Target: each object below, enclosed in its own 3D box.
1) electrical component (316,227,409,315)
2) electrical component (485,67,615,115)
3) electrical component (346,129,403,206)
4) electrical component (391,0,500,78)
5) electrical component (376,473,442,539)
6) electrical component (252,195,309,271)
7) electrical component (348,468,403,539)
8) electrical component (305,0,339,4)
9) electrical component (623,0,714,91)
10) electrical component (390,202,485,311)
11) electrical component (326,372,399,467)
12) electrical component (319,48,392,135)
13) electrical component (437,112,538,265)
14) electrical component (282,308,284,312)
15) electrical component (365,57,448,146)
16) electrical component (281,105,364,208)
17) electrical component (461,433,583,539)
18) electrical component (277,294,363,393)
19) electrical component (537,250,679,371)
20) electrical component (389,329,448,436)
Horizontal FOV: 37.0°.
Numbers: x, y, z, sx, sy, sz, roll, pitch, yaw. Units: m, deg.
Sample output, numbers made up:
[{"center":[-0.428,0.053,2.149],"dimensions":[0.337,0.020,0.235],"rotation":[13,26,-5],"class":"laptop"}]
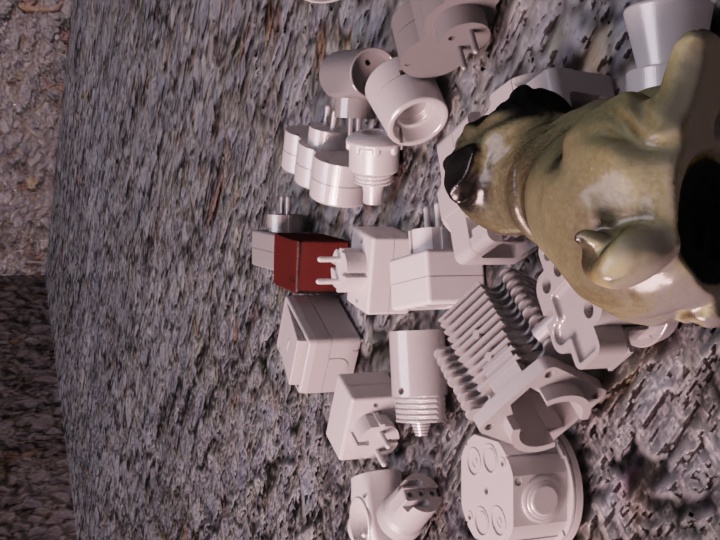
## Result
[{"center":[0.000,0.000,0.894],"dimensions":[0.047,0.077,0.065],"rotation":[-148,60,-64],"class":"electrical component"},{"center":[0.110,-0.082,0.649],"dimensions":[0.089,0.050,0.055],"rotation":[-33,60,56],"class":"electrical component"},{"center":[0.012,-0.086,0.908],"dimensions":[0.048,0.048,0.062],"rotation":[-135,42,-60],"class":"electrical component"},{"center":[0.070,-0.176,0.752],"dimensions":[0.138,0.052,0.073],"rotation":[128,136,-56],"class":"electrical component"},{"center":[0.040,0.188,0.854],"dimensions":[0.046,0.040,0.040],"rotation":[-58,38,43],"class":"electrical component"},{"center":[-0.078,-0.040,1.121],"dimensions":[0.083,0.047,0.075],"rotation":[-166,76,-67],"class":"electrical component"},{"center":[0.013,0.215,0.911],"dimensions":[0.079,0.044,0.077],"rotation":[133,132,-59],"class":"electrical component"},{"center":[-0.032,-0.287,0.944],"dimensions":[0.064,0.099,0.099],"rotation":[62,146,37],"class":"electrical component"},{"center":[0.158,-0.107,0.549],"dimensions":[0.045,0.045,0.055],"rotation":[176,93,-68],"class":"electrical component"},{"center":[0.056,-0.011,0.798],"dimensions":[0.066,0.047,0.076],"rotation":[163,105,-67],"class":"electrical component"},{"center":[0.009,0.135,0.915],"dimensions":[0.076,0.047,0.065],"rotation":[-125,40,-54],"class":"electrical component"},{"center":[-0.003,-0.153,0.939],"dimensions":[0.077,0.044,0.079],"rotation":[-159,70,-66],"class":"electrical component"},{"center":[0.087,-0.052,0.716],"dimensions":[0.056,0.050,0.089],"rotation":[140,126,-62],"class":"electrical component"},{"center":[-0.065,0.064,1.111],"dimensions":[0.035,0.035,0.061],"rotation":[-126,39,-54],"class":"electrical component"},{"center":[0.037,-0.130,0.832],"dimensions":[0.055,0.055,0.047],"rotation":[113,144,-45],"class":"electrical component"},{"center":[-0.031,-0.115,0.998],"dimensions":[0.138,0.052,0.073],"rotation":[-133,47,-59],"class":"electrical component"},{"center":[0.102,0.138,0.684],"dimensions":[0.080,0.051,0.080],"rotation":[179,90,-68],"class":"electrical component"},{"center":[-0.045,0.066,1.027],"dimensions":[0.096,0.061,0.061],"rotation":[-123,38,-52],"class":"electrical component"},{"center":[0.138,0.014,0.587],"dimensions":[0.058,0.057,0.078],"rotation":[122,141,-53],"class":"electrical component"},{"center":[0.046,0.087,0.830],"dimensions":[0.043,0.043,0.081],"rotation":[168,100,-67],"class":"electrical component"}]
